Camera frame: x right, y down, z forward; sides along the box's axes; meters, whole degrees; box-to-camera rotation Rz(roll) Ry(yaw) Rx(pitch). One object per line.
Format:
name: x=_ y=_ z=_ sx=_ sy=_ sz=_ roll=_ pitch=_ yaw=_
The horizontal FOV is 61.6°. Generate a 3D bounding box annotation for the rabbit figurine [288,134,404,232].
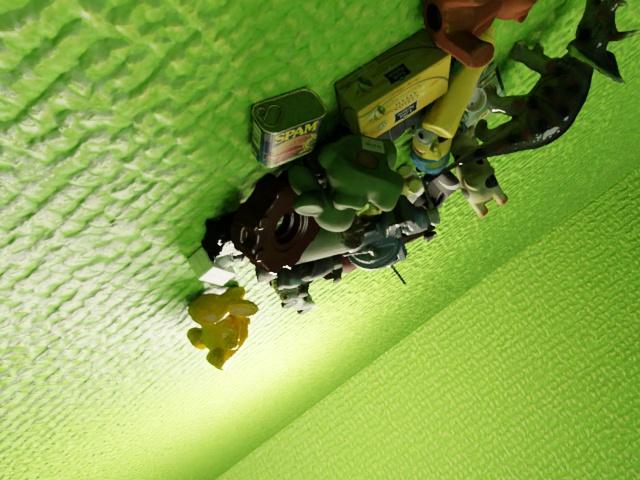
rabbit figurine: x=0.031 y=-0.069 z=0.839 sx=0.159 sy=0.121 sz=0.170 roll=3 pitch=142 yaw=-22

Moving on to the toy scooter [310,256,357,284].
toy scooter: x=0.028 y=0.038 z=1.246 sx=0.184 sy=0.075 sz=0.135 roll=-20 pitch=150 yaw=-23

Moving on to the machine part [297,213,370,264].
machine part: x=-0.002 y=-0.003 z=1.025 sx=0.243 sy=0.079 sz=0.079 roll=-17 pitch=175 yaw=43

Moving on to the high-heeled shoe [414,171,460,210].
high-heeled shoe: x=0.250 y=-0.102 z=1.245 sx=0.145 sy=0.086 sz=0.248 roll=-46 pitch=166 yaw=10

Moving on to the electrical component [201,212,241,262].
electrical component: x=-0.141 y=-0.013 z=0.938 sx=0.119 sy=0.048 sz=0.074 roll=-22 pitch=154 yaw=-30

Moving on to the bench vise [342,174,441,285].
bench vise: x=0.147 y=-0.004 z=1.122 sx=0.224 sy=0.129 sz=0.240 roll=-26 pitch=149 yaw=5

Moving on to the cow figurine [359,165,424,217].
cow figurine: x=0.160 y=-0.086 z=1.194 sx=0.167 sy=0.068 sz=0.098 roll=-41 pitch=163 yaw=17

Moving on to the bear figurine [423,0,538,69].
bear figurine: x=0.249 y=-0.330 z=0.753 sx=0.196 sy=0.132 sz=0.120 roll=-21 pitch=127 yaw=-17

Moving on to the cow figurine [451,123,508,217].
cow figurine: x=0.313 y=-0.157 z=1.123 sx=0.085 sy=0.195 sz=0.127 roll=-28 pitch=131 yaw=25

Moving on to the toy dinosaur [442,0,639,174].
toy dinosaur: x=0.416 y=-0.254 z=1.000 sx=0.131 sy=0.192 sz=0.404 roll=18 pitch=107 yaw=-54

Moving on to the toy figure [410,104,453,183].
toy figure: x=0.220 y=-0.191 z=1.048 sx=0.089 sy=0.082 sz=0.180 roll=-49 pitch=153 yaw=-15

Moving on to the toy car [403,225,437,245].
toy car: x=0.216 y=-0.018 z=1.369 sx=0.202 sy=0.089 sz=0.053 roll=-22 pitch=158 yaw=-27

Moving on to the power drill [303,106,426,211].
power drill: x=0.082 y=-0.139 z=0.960 sx=0.232 sy=0.086 sz=0.207 roll=-27 pitch=160 yaw=-14

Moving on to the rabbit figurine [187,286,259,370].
rabbit figurine: x=-0.209 y=0.171 z=1.134 sx=0.162 sy=0.122 sz=0.173 roll=-34 pitch=139 yaw=-11

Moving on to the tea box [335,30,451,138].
tea box: x=0.113 y=-0.233 z=0.829 sx=0.170 sy=0.068 sz=0.098 roll=-34 pitch=157 yaw=-4

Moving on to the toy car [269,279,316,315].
toy car: x=-0.063 y=0.131 z=1.299 sx=0.056 sy=0.073 sz=0.201 roll=-34 pitch=158 yaw=5

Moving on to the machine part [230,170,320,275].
machine part: x=-0.067 y=-0.028 z=0.912 sx=0.179 sy=0.056 sz=0.179 roll=-34 pitch=138 yaw=-38

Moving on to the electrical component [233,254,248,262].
electrical component: x=-0.132 y=0.016 z=1.042 sx=0.094 sy=0.021 sz=0.063 roll=-14 pitch=150 yaw=-43

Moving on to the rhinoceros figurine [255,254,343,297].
rhinoceros figurine: x=-0.041 y=0.054 z=1.127 sx=0.190 sy=0.112 sz=0.073 roll=-15 pitch=144 yaw=-12
